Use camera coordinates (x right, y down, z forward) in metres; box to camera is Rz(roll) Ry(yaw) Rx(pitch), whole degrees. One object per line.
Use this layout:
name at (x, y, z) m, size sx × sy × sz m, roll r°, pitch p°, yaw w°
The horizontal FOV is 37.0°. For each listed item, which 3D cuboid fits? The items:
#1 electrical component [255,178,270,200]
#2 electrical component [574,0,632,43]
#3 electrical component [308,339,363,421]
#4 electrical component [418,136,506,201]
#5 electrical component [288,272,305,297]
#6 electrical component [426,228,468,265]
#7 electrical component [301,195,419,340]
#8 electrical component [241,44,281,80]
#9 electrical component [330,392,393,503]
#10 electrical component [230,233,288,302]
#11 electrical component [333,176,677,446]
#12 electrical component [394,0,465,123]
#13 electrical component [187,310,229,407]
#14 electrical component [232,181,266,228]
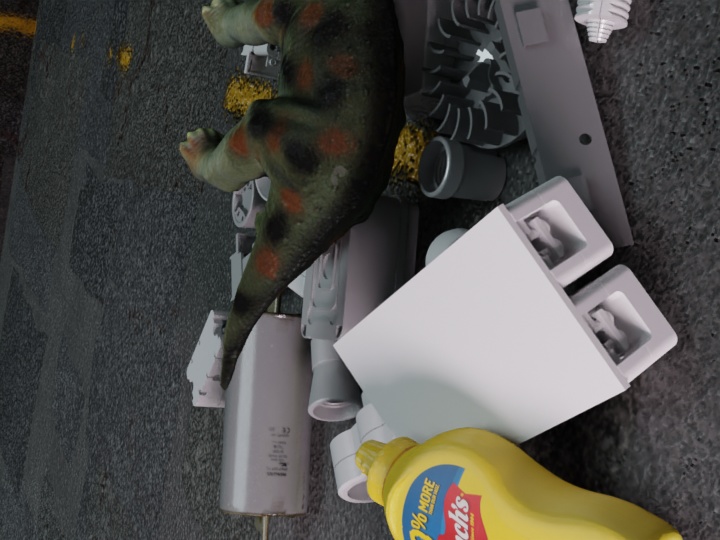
electrical component at (-0.048, -0.108, 0.924) m, size 0.099 × 0.064 × 0.099 m, roll 178°, pitch 90°, yaw -65°
electrical component at (0.138, -0.167, 0.594) m, size 0.043 × 0.043 × 0.081 m, roll 19°, pitch 101°, yaw 63°
electrical component at (-0.021, 0.082, 0.856) m, size 0.044 × 0.044 × 0.065 m, roll -48°, pitch 38°, yaw 49°
electrical component at (0.068, -0.065, 0.708) m, size 0.040 × 0.046 × 0.040 m, roll -24°, pitch 63°, yaw 60°
electrical component at (-0.044, -0.029, 0.897) m, size 0.083 × 0.047 × 0.075 m, roll 34°, pitch 121°, yaw 47°
electrical component at (0.072, -0.001, 0.685) m, size 0.055 × 0.045 × 0.045 m, roll 29°, pitch 110°, yaw 62°
electrical component at (0.000, 0.000, 0.815) m, size 0.078 × 0.057 × 0.113 m, roll -4°, pitch 80°, yaw 63°
electrical component at (-0.082, -0.228, 1.050) m, size 0.064 × 0.042 × 0.081 m, roll 23°, pitch 105°, yaw 61°
electrical component at (0.022, 0.101, 0.752) m, size 0.138 × 0.052 × 0.073 m, roll -53°, pitch 39°, yaw 45°
electrical component at (-0.091, 0.001, 1.014) m, size 0.064 × 0.042 × 0.081 m, roll -33°, pitch 56°, yaw 53°
electrical component at (0.075, 0.040, 0.601) m, size 0.105 × 0.060 × 0.186 m, roll 56°, pitch 143°, yaw 7°
electrical component at (0.046, -0.158, 0.769) m, size 0.100 × 0.048 × 0.099 m, roll -4°, pitch 81°, yaw 63°
electrical component at (-0.126, 0.088, 1.046) m, size 0.089 × 0.056 × 0.050 m, roll -63°, pitch 33°, yaw 34°
electrical component at (-0.090, -0.065, 1.019) m, size 0.055 × 0.047 × 0.055 m, roll -24°, pitch 63°, yaw 60°
